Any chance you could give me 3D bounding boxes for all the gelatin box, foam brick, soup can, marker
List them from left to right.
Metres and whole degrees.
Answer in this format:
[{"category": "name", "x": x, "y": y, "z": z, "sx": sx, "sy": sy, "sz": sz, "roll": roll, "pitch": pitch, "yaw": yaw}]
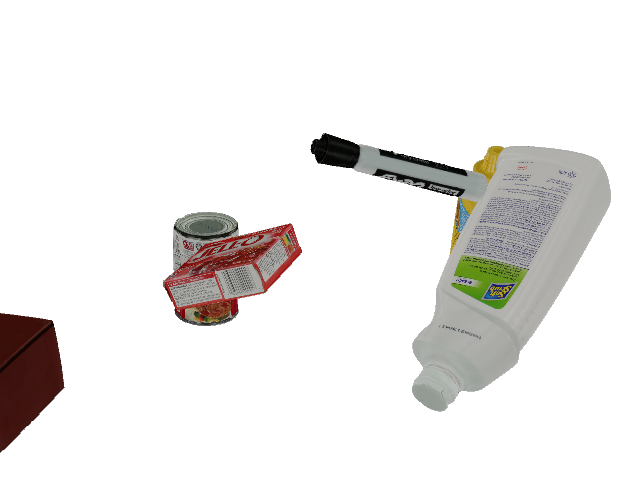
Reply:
[{"category": "foam brick", "x": -0.205, "y": 0.087, "z": 0.665, "sx": 0.053, "sy": 0.051, "sz": 0.078, "roll": 7, "pitch": 30, "yaw": 21}, {"category": "soup can", "x": -0.120, "y": 0.029, "z": 1.118, "sx": 0.068, "sy": 0.102, "sz": 0.068, "roll": 2, "pitch": 23, "yaw": -1}, {"category": "gelatin box", "x": -0.069, "y": 0.020, "z": 0.846, "sx": 0.089, "sy": 0.030, "sz": 0.073, "roll": -12, "pitch": 19, "yaw": 29}, {"category": "marker", "x": 0.050, "y": -0.046, "z": 0.672, "sx": 0.121, "sy": 0.020, "sz": 0.020, "roll": 12, "pitch": -5, "yaw": -23}]

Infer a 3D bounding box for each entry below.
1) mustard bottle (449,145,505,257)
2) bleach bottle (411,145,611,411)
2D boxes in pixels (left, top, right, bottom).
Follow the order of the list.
[{"category": "mustard bottle", "x": 0.161, "y": -0.006, "z": 1.045, "sx": 0.058, "sy": 0.192, "sz": 0.096, "roll": -4, "pitch": 35, "yaw": -9}, {"category": "bleach bottle", "x": 0.136, "y": 0.029, "z": 0.836, "sx": 0.103, "sy": 0.068, "sz": 0.250, "roll": 10, "pitch": 48, "yaw": 37}]
